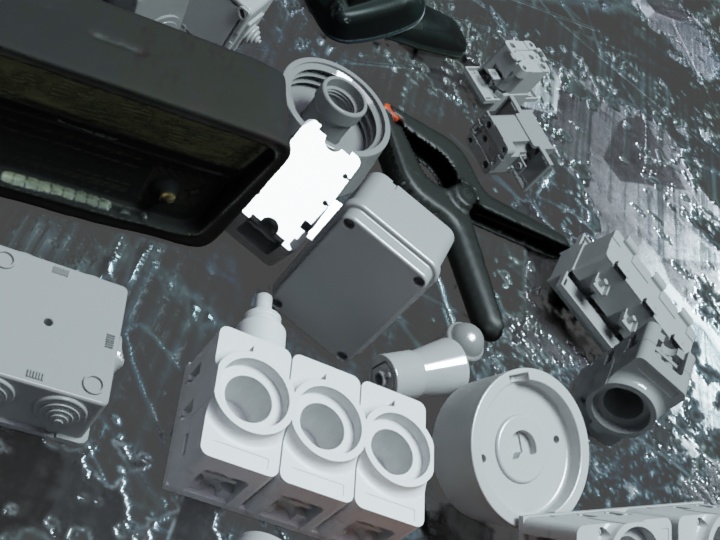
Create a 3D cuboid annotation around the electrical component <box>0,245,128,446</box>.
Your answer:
[{"bbox_3d":[-0.183,0.041,0.608,0.100,0.048,0.099,21,46,-23],"label":"electrical component"}]

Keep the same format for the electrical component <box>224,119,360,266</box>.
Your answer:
[{"bbox_3d":[-0.051,-0.053,0.765,0.050,0.056,0.089,40,66,-10],"label":"electrical component"}]

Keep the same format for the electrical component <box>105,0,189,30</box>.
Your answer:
[{"bbox_3d":[-0.168,-0.205,0.781,0.048,0.099,0.099,-22,72,-32],"label":"electrical component"}]

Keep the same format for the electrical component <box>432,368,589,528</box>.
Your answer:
[{"bbox_3d":[0.099,0.124,0.745,0.108,0.060,0.108,8,75,-34],"label":"electrical component"}]

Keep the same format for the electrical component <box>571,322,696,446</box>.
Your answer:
[{"bbox_3d":[0.210,0.093,0.843,0.050,0.089,0.055,41,42,-4],"label":"electrical component"}]

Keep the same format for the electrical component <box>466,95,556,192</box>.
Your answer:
[{"bbox_3d":[0.136,-0.116,0.988,0.064,0.042,0.081,-9,63,-38],"label":"electrical component"}]

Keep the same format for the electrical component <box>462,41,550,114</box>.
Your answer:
[{"bbox_3d":[0.143,-0.187,1.033,0.081,0.064,0.042,-11,64,-42],"label":"electrical component"}]

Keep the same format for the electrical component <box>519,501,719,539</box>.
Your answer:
[{"bbox_3d":[0.195,0.216,0.723,0.186,0.060,0.105,5,83,-35],"label":"electrical component"}]

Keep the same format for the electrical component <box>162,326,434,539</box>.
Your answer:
[{"bbox_3d":[-0.034,0.106,0.663,0.150,0.061,0.089,24,46,-22],"label":"electrical component"}]

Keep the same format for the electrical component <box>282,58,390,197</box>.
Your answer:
[{"bbox_3d":[-0.027,-0.118,0.848,0.108,0.060,0.108,21,47,-24],"label":"electrical component"}]

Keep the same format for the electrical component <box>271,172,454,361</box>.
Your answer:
[{"bbox_3d":[0.000,0.000,0.736,0.078,0.113,0.057,39,39,-6],"label":"electrical component"}]

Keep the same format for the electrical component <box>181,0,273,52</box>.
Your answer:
[{"bbox_3d":[-0.112,-0.217,0.859,0.096,0.061,0.061,40,42,-4],"label":"electrical component"}]

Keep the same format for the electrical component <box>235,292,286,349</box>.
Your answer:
[{"bbox_3d":[-0.066,0.041,0.710,0.035,0.035,0.061,23,44,-22],"label":"electrical component"}]

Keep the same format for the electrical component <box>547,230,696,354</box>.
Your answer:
[{"bbox_3d":[0.223,0.031,0.903,0.121,0.063,0.078,50,41,-13],"label":"electrical component"}]

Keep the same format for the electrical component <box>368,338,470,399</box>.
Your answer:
[{"bbox_3d":[0.039,0.073,0.762,0.065,0.044,0.044,-5,61,-35],"label":"electrical component"}]

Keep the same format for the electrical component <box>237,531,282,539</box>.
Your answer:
[{"bbox_3d":[-0.067,0.187,0.586,0.043,0.043,0.081,39,42,-5],"label":"electrical component"}]
